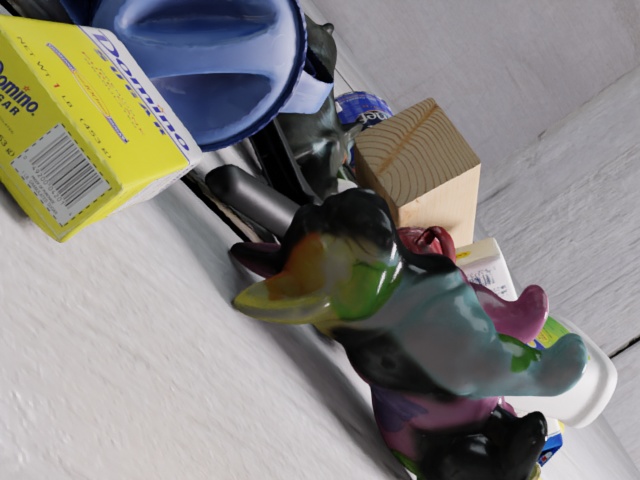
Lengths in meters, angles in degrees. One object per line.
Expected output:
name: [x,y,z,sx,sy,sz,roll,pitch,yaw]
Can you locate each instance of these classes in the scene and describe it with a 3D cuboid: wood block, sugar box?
wood block: [0.094,-0.034,1.062,0.090,0.090,0.206,58,-10,26]
sugar box: [-0.113,-0.059,0.518,0.093,0.048,0.176,54,12,-5]

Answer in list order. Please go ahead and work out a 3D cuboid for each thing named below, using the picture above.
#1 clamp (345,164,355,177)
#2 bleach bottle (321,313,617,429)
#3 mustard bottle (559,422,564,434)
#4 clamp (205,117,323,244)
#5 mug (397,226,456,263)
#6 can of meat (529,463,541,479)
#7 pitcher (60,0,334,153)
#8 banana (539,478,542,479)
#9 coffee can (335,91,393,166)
clamp: [-0.010,-0.126,1.121,0.171,0.039,0.120,59,13,30]
bleach bottle: [0.109,0.082,0.816,0.250,0.068,0.103,14,25,-35]
mustard bottle: [0.192,0.149,1.182,0.191,0.058,0.096,48,-1,-28]
clamp: [-0.017,-0.024,0.815,0.210,0.036,0.164,52,22,-33]
mug: [0.083,0.041,0.907,0.093,0.117,0.081,10,41,-28]
can of meat: [0.125,0.155,0.872,0.102,0.057,0.084,46,12,-38]
pitcher: [-0.095,-0.167,0.717,0.243,0.145,0.149,-117,-173,-52]
banana: [0.161,0.199,0.968,0.197,0.037,0.070,53,-8,-16]
coffee can: [0.056,-0.094,1.228,0.102,0.103,0.140,46,13,-38]
